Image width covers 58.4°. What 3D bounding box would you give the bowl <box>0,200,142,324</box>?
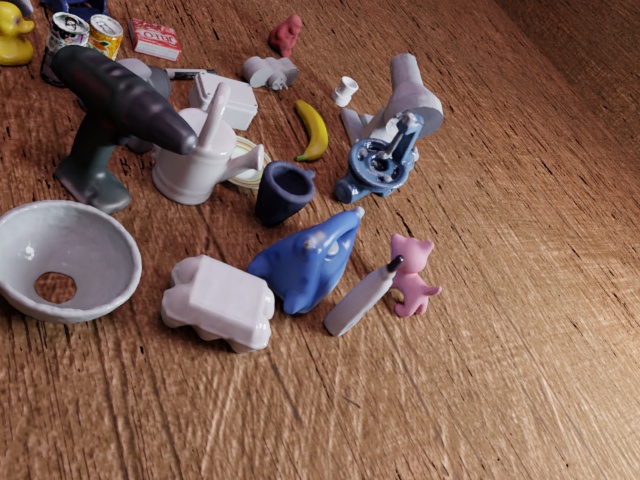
[{"bbox_3d":[-0.302,0.037,0.672,0.168,0.074,0.167,22,41,-20],"label":"bowl"}]

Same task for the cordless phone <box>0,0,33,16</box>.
[{"bbox_3d":[-0.511,-0.475,0.924,0.094,0.185,0.147,-11,59,-44],"label":"cordless phone"}]

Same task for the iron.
[{"bbox_3d":[0.008,0.003,0.895,0.118,0.141,0.259,44,39,7],"label":"iron"}]

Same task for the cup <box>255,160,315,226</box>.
[{"bbox_3d":[-0.061,-0.074,0.954,0.091,0.095,0.118,45,39,9],"label":"cup"}]

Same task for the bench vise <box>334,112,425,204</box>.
[{"bbox_3d":[0.135,-0.174,1.108,0.121,0.219,0.208,39,38,1],"label":"bench vise"}]

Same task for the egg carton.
[{"bbox_3d":[-0.132,0.086,0.761,0.151,0.069,0.107,24,41,-18],"label":"egg carton"}]

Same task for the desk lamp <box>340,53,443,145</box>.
[{"bbox_3d":[0.153,-0.277,1.228,0.118,0.213,0.203,8,47,-32],"label":"desk lamp"}]

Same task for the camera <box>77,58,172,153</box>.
[{"bbox_3d":[-0.291,-0.236,0.929,0.143,0.100,0.137,41,38,3],"label":"camera"}]

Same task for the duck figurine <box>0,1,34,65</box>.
[{"bbox_3d":[-0.488,-0.323,0.871,0.105,0.086,0.077,5,49,-35],"label":"duck figurine"}]

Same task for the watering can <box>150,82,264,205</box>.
[{"bbox_3d":[-0.169,-0.151,0.865,0.173,0.193,0.100,8,47,-33],"label":"watering can"}]

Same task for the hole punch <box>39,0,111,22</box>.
[{"bbox_3d":[-0.432,-0.448,1.035,0.101,0.091,0.109,44,39,7],"label":"hole punch"}]

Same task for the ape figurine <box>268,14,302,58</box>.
[{"bbox_3d":[-0.075,-0.491,1.357,0.076,0.092,0.078,46,39,10],"label":"ape figurine"}]

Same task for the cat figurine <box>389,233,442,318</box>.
[{"bbox_3d":[0.159,0.052,0.985,0.067,0.117,0.127,-10,59,-43],"label":"cat figurine"}]

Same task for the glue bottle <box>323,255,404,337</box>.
[{"bbox_3d":[0.073,0.076,0.849,0.037,0.173,0.078,48,39,13],"label":"glue bottle"}]

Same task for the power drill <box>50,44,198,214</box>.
[{"bbox_3d":[-0.272,-0.135,0.758,0.229,0.208,0.076,44,39,8],"label":"power drill"}]
